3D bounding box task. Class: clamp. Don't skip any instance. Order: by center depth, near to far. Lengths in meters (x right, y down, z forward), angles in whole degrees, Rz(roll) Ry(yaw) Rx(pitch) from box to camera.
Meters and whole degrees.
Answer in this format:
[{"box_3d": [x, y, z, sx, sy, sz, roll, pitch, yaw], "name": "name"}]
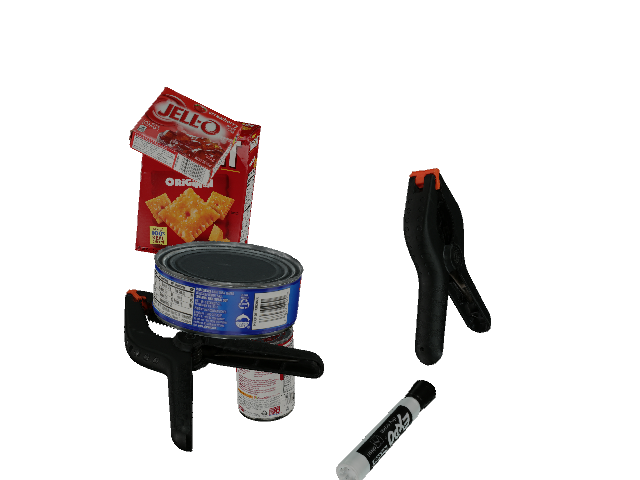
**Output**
[{"box_3d": [0.104, 0.025, 0.955, 0.039, 0.171, 0.120, -12, 13, 30], "name": "clamp"}, {"box_3d": [-0.110, 0.102, 1.005, 0.164, 0.036, 0.210, -19, 39, -30], "name": "clamp"}]

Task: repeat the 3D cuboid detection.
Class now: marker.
[{"box_3d": [0.050, 0.135, 0.766, 0.020, 0.020, 0.120, 0, 24, 36], "name": "marker"}]

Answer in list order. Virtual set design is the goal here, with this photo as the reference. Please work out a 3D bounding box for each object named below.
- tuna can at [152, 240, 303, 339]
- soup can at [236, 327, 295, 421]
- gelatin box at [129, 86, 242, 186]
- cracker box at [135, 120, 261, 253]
[{"box_3d": [-0.054, 0.028, 0.618, 0.086, 0.034, 0.086, 6, 15, -2], "name": "tuna can"}, {"box_3d": [-0.063, 0.147, 1.223, 0.068, 0.102, 0.068, -1, 23, 0], "name": "soup can"}, {"box_3d": [-0.133, -0.104, 1.052, 0.089, 0.073, 0.030, 27, -40, 2], "name": "gelatin box"}, {"box_3d": [-0.187, -0.078, 1.611, 0.164, 0.214, 0.072, 10, 20, 6], "name": "cracker box"}]
